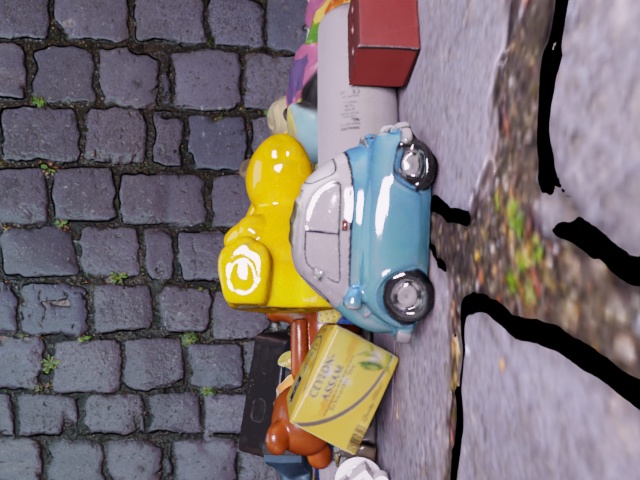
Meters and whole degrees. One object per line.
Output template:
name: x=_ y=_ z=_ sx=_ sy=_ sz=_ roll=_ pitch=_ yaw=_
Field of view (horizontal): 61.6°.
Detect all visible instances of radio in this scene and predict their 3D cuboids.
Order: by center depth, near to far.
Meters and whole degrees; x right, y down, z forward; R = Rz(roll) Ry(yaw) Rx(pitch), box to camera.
radio: x=-0.083 y=0.294 z=1.034 sx=0.131 sy=0.073 sz=0.229 roll=23 pitch=-108 yaw=-64

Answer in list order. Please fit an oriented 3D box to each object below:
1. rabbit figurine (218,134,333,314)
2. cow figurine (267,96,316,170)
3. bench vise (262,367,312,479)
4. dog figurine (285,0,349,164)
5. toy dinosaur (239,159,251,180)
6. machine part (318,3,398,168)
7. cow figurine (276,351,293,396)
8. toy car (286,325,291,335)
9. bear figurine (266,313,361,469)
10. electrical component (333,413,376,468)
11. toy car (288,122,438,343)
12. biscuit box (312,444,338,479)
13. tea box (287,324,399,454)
rabbit figurine: x=-0.035 y=-0.014 z=0.533 sx=0.162 sy=0.122 sz=0.173 roll=129 pitch=139 yaw=-81
cow figurine: x=-0.029 y=-0.117 z=0.797 sx=0.086 sy=0.127 sz=0.194 roll=38 pitch=147 yaw=51
bench vise: x=-0.016 y=0.323 z=0.916 sx=0.240 sy=0.129 sz=0.224 roll=53 pitch=-157 yaw=-62
dog figurine: x=0.016 y=-0.216 z=0.642 sx=0.192 sy=0.108 sz=0.219 roll=-94 pitch=9 yaw=-63
toy dinosaur: x=-0.069 y=-0.095 z=1.072 sx=0.471 sy=0.105 sz=0.198 roll=-61 pitch=-33 yaw=-28
machine part: x=0.035 y=-0.131 z=0.508 sx=0.079 sy=0.079 sz=0.243 roll=102 pitch=169 yaw=-71
cow figurine: x=-0.010 y=0.197 z=0.811 sx=0.098 sy=0.068 sz=0.167 roll=59 pitch=-147 yaw=-22
toy car: x=-0.009 y=0.119 z=0.930 sx=0.201 sy=0.056 sz=0.073 roll=127 pitch=162 yaw=-57
bear figurine: x=-0.020 y=0.177 z=0.694 sx=0.132 sy=0.120 sz=0.196 roll=0 pitch=67 yaw=52
electrical component: x=0.037 y=0.217 z=0.592 sx=0.102 sy=0.045 sz=0.078 roll=145 pitch=125 yaw=-86
toy car: x=0.028 y=-0.006 z=0.402 sx=0.109 sy=0.103 sz=0.161 roll=-110 pitch=19 yaw=-77
biscuit box: x=0.020 y=0.299 z=0.710 sx=0.203 sy=0.059 sz=0.062 roll=-98 pitch=10 yaw=-71
tea box: x=0.016 y=0.142 z=0.547 sx=0.098 sy=0.068 sz=0.169 roll=-63 pitch=0 yaw=-12
